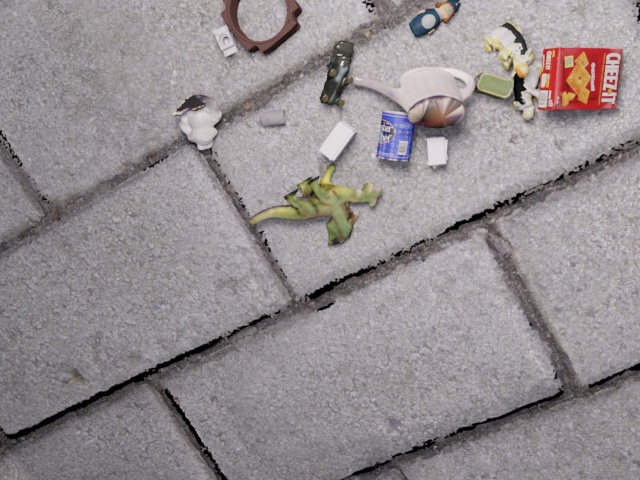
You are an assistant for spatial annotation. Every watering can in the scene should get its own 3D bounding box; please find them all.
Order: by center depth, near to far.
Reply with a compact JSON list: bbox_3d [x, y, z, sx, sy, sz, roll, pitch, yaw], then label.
[{"bbox_3d":[0.266,-0.406,1.441,0.347,0.230,0.101,-4,140,2],"label":"watering can"}]

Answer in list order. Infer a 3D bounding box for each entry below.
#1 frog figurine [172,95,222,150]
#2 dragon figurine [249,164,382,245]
[{"bbox_3d":[-0.366,-0.366,1.602,0.137,0.125,0.156,-24,137,4],"label":"frog figurine"},{"bbox_3d":[0.005,-0.081,1.610,0.407,0.124,0.240,-32,106,15],"label":"dragon figurine"}]
